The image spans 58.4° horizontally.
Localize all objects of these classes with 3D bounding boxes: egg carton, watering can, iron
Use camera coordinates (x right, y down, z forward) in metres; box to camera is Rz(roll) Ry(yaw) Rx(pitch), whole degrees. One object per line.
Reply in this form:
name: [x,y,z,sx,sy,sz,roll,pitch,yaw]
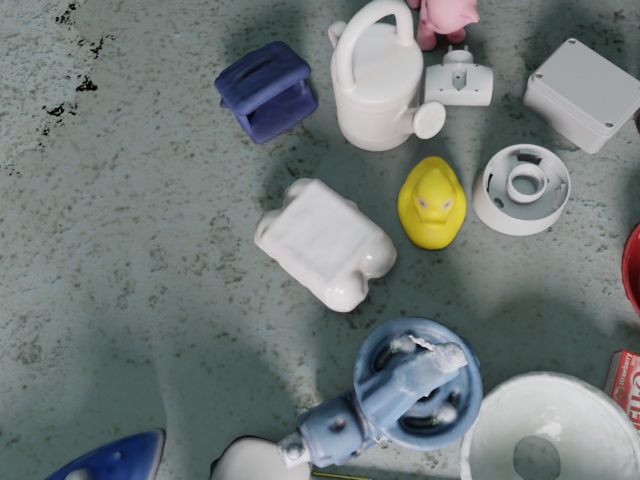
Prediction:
egg carton: [0.006,0.002,0.634,0.150,0.069,0.107,39,81,16]
watering can: [0.067,-0.179,0.618,0.172,0.194,0.101,29,78,14]
iron: [-0.266,0.280,0.541,0.118,0.141,0.258,40,81,16]

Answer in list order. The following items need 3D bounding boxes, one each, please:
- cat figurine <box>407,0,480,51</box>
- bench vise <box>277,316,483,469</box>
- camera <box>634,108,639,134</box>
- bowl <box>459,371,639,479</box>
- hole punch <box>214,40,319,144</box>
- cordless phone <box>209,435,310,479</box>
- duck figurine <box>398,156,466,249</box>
cat figurine: [0.146,-0.292,0.684,0.067,0.118,0.128,-12,72,3]
bench vise: [0.063,0.150,0.503,0.121,0.220,0.207,42,82,17]
camera: [0.425,-0.125,0.609,0.143,0.101,0.137,11,74,10]
bowl: [0.213,0.213,0.542,0.167,0.075,0.167,-2,73,6]
hole punch: [-0.070,-0.188,0.691,0.109,0.091,0.101,-34,72,-4]
cordless phone: [-0.079,0.251,0.505,0.094,0.185,0.148,17,75,12]
duck figurine: [0.124,-0.049,0.628,0.077,0.086,0.104,3,73,8]
